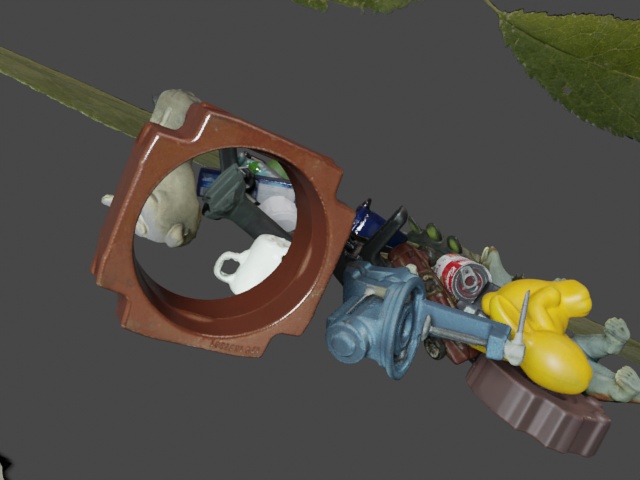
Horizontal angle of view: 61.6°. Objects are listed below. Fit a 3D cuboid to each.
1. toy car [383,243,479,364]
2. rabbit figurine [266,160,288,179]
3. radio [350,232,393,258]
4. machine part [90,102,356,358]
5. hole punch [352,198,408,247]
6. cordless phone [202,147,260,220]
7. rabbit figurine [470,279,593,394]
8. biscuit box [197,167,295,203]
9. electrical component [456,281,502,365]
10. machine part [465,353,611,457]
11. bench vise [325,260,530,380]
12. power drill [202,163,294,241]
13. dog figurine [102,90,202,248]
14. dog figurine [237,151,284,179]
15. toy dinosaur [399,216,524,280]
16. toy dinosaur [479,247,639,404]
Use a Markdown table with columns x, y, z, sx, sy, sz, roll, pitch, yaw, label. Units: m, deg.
| x | y | z | sx | sy | sz | roll | pitch | yaw | label |
| --- | --- | --- | --- | --- | --- | --- | --- | --- | --- |
| 0.165 | 0.086 | 0.793 | 0.089 | 0.053 | 0.202 | -16 | 57 | -20 | toy car |
| -0.060 | -0.117 | 1.311 | 0.170 | 0.159 | 0.121 | 47 | 8 | 23 | rabbit figurine |
| 0.121 | 0.066 | 0.963 | 0.131 | 0.073 | 0.230 | 21 | 11 | -21 | radio |
| -0.085 | -0.007 | 0.490 | 0.201 | 0.201 | 0.087 | 19 | 10 | -29 | machine part |
| 0.104 | 0.004 | 1.101 | 0.092 | 0.142 | 0.115 | 40 | 6 | 40 | hole punch |
| -0.167 | -0.134 | 0.965 | 0.089 | 0.184 | 0.146 | -6 | 8 | 7 | cordless phone |
| 0.282 | 0.120 | 0.691 | 0.162 | 0.121 | 0.173 | 19 | 28 | -8 | rabbit figurine |
| -0.141 | -0.101 | 1.076 | 0.203 | 0.059 | 0.063 | 11 | 12 | 6 | biscuit box |
| 0.238 | 0.122 | 0.821 | 0.075 | 0.119 | 0.047 | 28 | -9 | 30 | electrical component |
| 0.284 | 0.207 | 0.707 | 0.179 | 0.056 | 0.179 | 23 | 10 | -4 | machine part |
| 0.125 | 0.096 | 0.649 | 0.241 | 0.128 | 0.223 | 11 | 11 | 27 | bench vise |
| -0.078 | -0.014 | 0.802 | 0.207 | 0.086 | 0.232 | 49 | 5 | -26 | power drill |
| -0.196 | -0.101 | 0.731 | 0.173 | 0.190 | 0.121 | 33 | 13 | 30 | dog figurine |
| -0.101 | -0.099 | 1.194 | 0.219 | 0.108 | 0.191 | 29 | 7 | -7 | dog figurine |
| 0.300 | 0.039 | 1.281 | 0.198 | 0.105 | 0.472 | 33 | -9 | -41 | toy dinosaur |
| 0.386 | 0.181 | 0.879 | 0.405 | 0.131 | 0.192 | 47 | -27 | 20 | toy dinosaur |
